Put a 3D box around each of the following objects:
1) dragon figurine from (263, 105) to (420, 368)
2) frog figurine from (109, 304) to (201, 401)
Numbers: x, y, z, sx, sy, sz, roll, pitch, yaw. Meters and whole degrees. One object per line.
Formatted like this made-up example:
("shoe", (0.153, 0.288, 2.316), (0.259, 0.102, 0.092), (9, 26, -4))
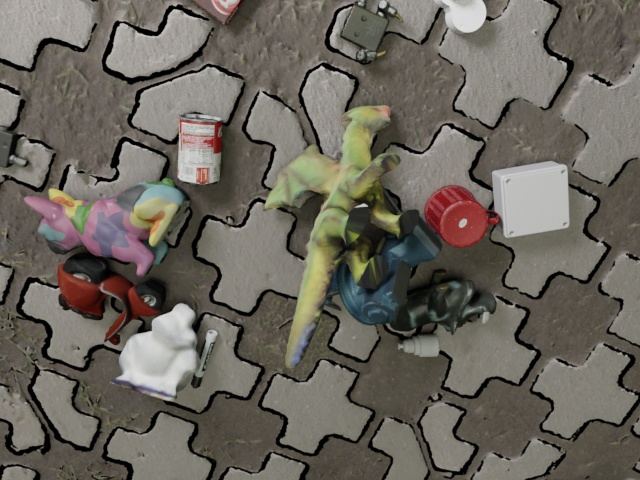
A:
("dragon figurine", (0.002, -0.040, 0.785), (0.246, 0.411, 0.120), (31, -5, 47))
("frog figurine", (-0.273, 0.190, 0.906), (0.137, 0.162, 0.120), (10, -21, 19))
